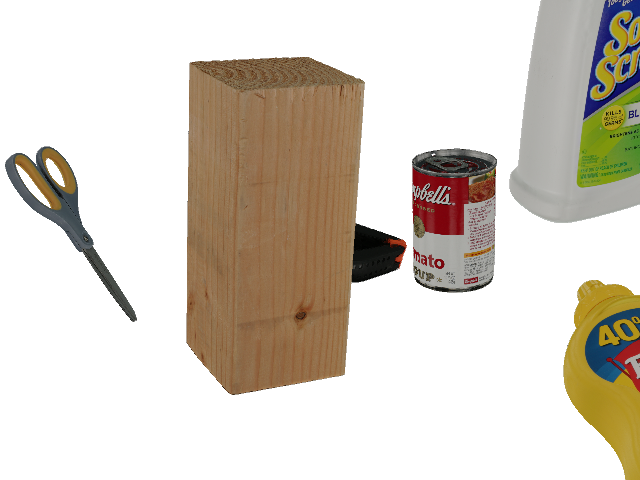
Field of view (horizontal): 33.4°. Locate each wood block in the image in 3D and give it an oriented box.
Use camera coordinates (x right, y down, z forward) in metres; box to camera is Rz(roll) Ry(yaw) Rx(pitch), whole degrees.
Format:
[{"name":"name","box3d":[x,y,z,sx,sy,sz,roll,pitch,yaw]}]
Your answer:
[{"name":"wood block","box3d":[-0.034,-0.013,0.721,0.090,0.206,0.090,-7,23,-26]}]

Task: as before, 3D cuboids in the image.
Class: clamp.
[{"name":"clamp","box3d":[-0.014,0.011,1.035,0.209,0.036,0.164,8,30,-14]}]

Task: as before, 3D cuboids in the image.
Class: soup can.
[{"name":"soup can","box3d":[0.109,-0.017,0.870,0.068,0.102,0.068,-2,21,1]}]

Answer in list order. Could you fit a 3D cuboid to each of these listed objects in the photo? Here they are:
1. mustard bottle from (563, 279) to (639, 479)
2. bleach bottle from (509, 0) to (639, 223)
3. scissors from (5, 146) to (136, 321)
[{"name":"mustard bottle","box3d":[0.193,0.084,0.606,0.096,0.058,0.192,-10,35,-8]},{"name":"bleach bottle","box3d":[0.173,-0.140,0.652,0.102,0.251,0.068,-14,31,-19]},{"name":"scissors","box3d":[-0.240,-0.016,1.077,0.016,0.201,0.096,-27,26,23]}]
